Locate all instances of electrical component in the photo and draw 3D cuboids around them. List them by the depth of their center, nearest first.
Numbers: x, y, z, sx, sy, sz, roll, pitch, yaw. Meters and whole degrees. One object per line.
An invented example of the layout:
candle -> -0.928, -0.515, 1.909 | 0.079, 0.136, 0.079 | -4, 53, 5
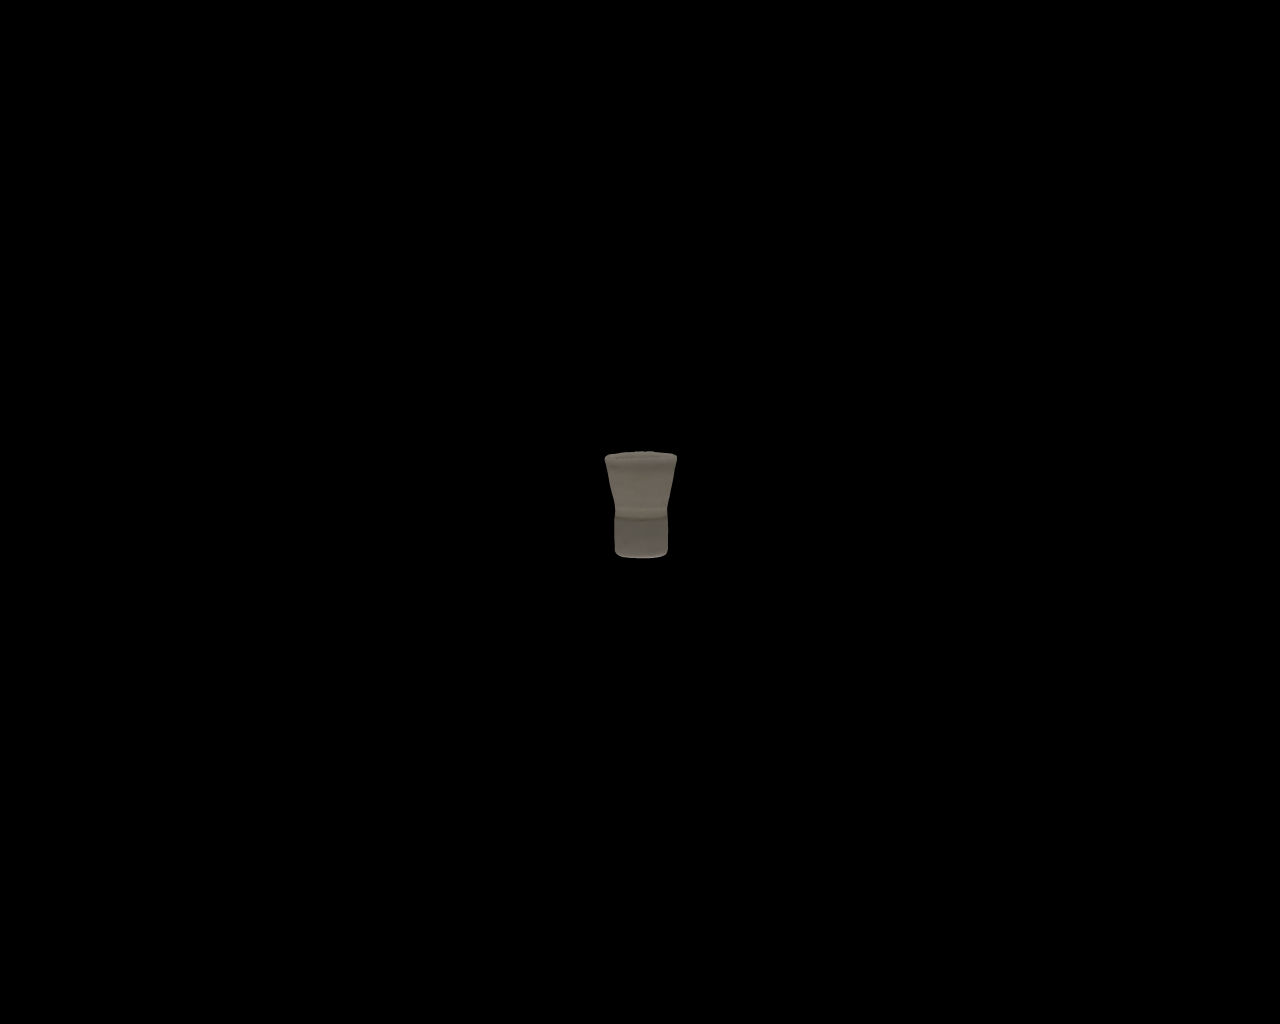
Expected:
electrical component -> 0.001, -0.003, 0.650 | 0.044, 0.065, 0.044 | 0, 7, 0
